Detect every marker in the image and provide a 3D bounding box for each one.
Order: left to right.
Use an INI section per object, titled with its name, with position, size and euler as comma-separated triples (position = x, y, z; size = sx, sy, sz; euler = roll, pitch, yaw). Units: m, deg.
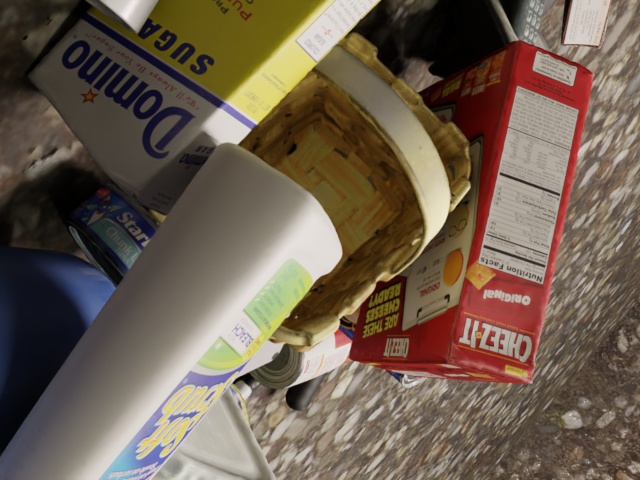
[marker]
position = -0.090, 0.153, 0.961
size = 0.121, 0.020, 0.020
euler = -42, 156, -20

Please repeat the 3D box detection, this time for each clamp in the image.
[clamp]
position = 0.013, 0.094, 1.036
size = 0.120, 0.039, 0.171
euler = -47, 156, -31

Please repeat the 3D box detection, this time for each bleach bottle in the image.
[bleach bottle]
position = -0.090, 0.078, 0.495
size = 0.250, 0.068, 0.102
euler = -54, 164, -8

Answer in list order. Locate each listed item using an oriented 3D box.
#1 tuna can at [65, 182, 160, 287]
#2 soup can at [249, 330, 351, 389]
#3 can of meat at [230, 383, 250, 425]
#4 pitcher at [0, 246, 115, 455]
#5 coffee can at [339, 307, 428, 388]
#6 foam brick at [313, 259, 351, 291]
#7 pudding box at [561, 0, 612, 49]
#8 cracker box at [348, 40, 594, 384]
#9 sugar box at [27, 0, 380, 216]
[tuna can]
position = -0.108, 0.010, 0.617
size = 0.033, 0.086, 0.086
euler = -42, 156, -16
[soup can]
position = -0.014, 0.087, 0.937
size = 0.102, 0.069, 0.069
euler = -13, 138, -55
[can of meat]
position = -0.107, 0.155, 0.884
size = 0.083, 0.057, 0.102
euler = -43, 157, -22
[pitcher]
position = -0.202, 0.061, 0.490
size = 0.242, 0.149, 0.145
euler = 3, 109, -67
[coffee can]
position = 0.051, 0.039, 0.888
size = 0.102, 0.140, 0.103
euler = -40, 156, -23
[foam brick]
position = -0.005, 0.001, 0.805
size = 0.051, 0.078, 0.053
euler = -45, 157, -9
[pudding box]
position = 0.226, -0.228, 0.882
size = 0.113, 0.039, 0.090
euler = 77, 23, -61
[cracker box]
position = 0.102, -0.011, 0.741
size = 0.164, 0.072, 0.213
euler = 165, -60, -70
[sugar box]
position = -0.048, -0.106, 0.509
size = 0.176, 0.093, 0.048
euler = -44, 159, 5
